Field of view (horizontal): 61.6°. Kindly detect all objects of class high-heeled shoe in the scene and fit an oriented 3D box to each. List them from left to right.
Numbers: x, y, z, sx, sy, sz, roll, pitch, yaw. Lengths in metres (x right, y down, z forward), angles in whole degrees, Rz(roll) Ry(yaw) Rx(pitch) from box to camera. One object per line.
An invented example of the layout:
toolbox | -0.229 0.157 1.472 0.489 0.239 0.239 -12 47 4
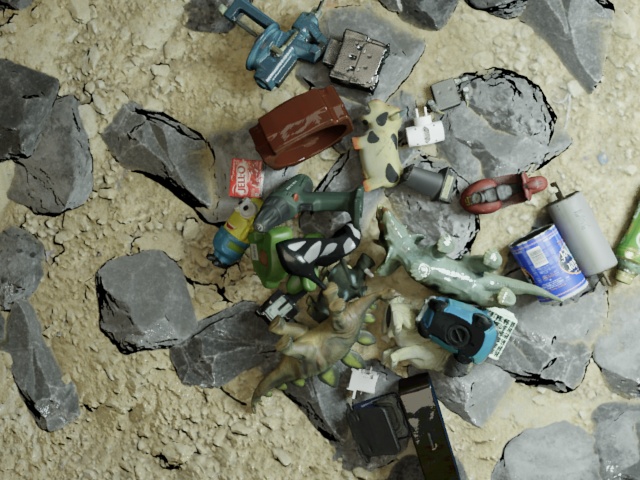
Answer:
high-heeled shoe | -0.002 -0.003 1.122 0.086 0.249 0.145 -29 111 39

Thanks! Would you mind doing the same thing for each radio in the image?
radio | 0.232 0.405 1.145 0.073 0.131 0.229 -16 89 8

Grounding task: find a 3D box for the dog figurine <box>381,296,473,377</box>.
dog figurine | 0.238 0.209 1.169 0.191 0.121 0.172 3 95 -7

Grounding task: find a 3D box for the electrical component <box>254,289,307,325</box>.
electrical component | -0.084 0.148 1.221 0.075 0.047 0.119 43 72 3

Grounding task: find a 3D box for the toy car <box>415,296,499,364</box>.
toy car | 0.283 0.175 1.105 0.162 0.103 0.109 26 108 17

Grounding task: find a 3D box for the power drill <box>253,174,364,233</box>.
power drill | -0.013 -0.066 1.123 0.207 0.232 0.085 0 118 13

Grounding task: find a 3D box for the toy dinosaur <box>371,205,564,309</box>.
toy dinosaur | 0.278 0.070 1.126 0.405 0.192 0.131 26 82 -5

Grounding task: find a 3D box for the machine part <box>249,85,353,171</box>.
machine part | -0.037 -0.233 1.135 0.201 0.201 0.087 -26 85 7

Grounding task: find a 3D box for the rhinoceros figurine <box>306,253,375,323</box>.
rhinoceros figurine | 0.047 0.109 1.185 0.112 0.073 0.190 32 101 -10

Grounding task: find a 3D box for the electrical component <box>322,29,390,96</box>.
electrical component | 0.076 -0.395 1.191 0.134 0.058 0.114 19 91 6

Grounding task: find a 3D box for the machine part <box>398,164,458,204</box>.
machine part | 0.236 -0.127 1.162 0.139 0.039 0.084 11 100 -25

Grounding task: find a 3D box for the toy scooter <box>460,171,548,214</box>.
toy scooter | 0.386 -0.100 1.116 0.184 0.135 0.075 -14 91 9

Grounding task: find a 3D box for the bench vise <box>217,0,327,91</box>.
bench vise | -0.110 -0.458 1.183 0.240 0.129 0.223 36 96 -1

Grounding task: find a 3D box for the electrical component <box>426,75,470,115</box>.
electrical component | 0.280 -0.312 1.171 0.102 0.045 0.078 -12 91 8

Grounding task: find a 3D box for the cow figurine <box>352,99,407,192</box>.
cow figurine | 0.136 -0.210 1.172 0.127 0.085 0.194 -12 93 6

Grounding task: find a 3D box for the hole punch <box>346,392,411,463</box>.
hole punch | 0.131 0.408 1.192 0.116 0.092 0.142 -21 91 34

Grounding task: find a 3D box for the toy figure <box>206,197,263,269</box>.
toy figure | -0.182 -0.017 1.218 0.082 0.089 0.180 37 99 20

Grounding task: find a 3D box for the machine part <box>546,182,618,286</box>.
machine part | 0.547 -0.013 1.124 0.079 0.079 0.243 -26 88 7

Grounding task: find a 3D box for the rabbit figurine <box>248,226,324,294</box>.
rabbit figurine | -0.050 0.037 1.169 0.170 0.121 0.159 -10 88 -35

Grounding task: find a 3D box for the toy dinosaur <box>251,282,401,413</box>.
toy dinosaur | -0.014 0.237 1.152 0.471 0.105 0.198 -35 121 21
